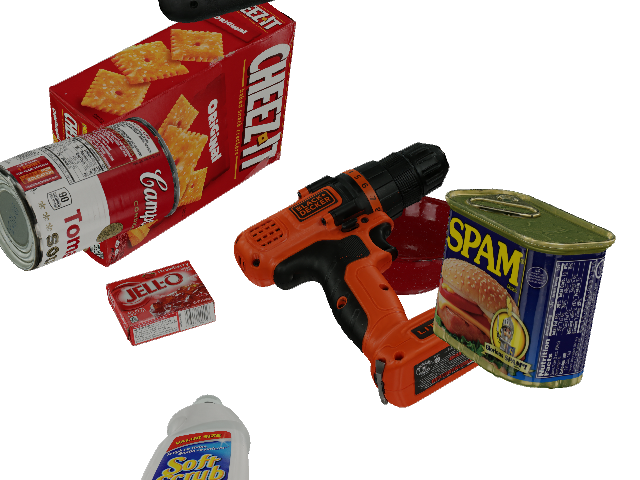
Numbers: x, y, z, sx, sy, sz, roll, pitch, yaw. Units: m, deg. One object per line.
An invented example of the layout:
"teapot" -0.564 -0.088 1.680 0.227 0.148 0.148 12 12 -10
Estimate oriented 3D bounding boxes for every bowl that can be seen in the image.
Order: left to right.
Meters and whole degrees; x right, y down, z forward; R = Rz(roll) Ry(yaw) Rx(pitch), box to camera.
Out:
"bowl" 0.074 0.008 1.014 0.162 0.055 0.162 2 23 -1

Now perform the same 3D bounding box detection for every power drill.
"power drill" 0.055 0.017 0.769 0.184 0.057 0.188 -30 49 -15

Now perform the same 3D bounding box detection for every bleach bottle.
"bleach bottle" -0.111 0.208 0.897 0.102 0.068 0.251 -2 24 -1

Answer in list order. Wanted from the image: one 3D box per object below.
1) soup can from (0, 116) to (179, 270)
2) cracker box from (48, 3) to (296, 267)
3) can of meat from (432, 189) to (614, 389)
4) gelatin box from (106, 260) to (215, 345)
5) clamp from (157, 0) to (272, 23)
"soup can" -0.148 -0.030 0.661 0.102 0.068 0.069 -25 15 -35
"cracker box" -0.120 -0.095 0.903 0.072 0.164 0.213 38 53 23
"can of meat" 0.108 0.025 0.592 0.057 0.084 0.102 -3 19 -27
"gelatin box" -0.157 0.060 1.046 0.089 0.030 0.073 -16 38 -20
"clamp" -0.002 -0.140 0.531 0.171 0.039 0.120 0 41 5
